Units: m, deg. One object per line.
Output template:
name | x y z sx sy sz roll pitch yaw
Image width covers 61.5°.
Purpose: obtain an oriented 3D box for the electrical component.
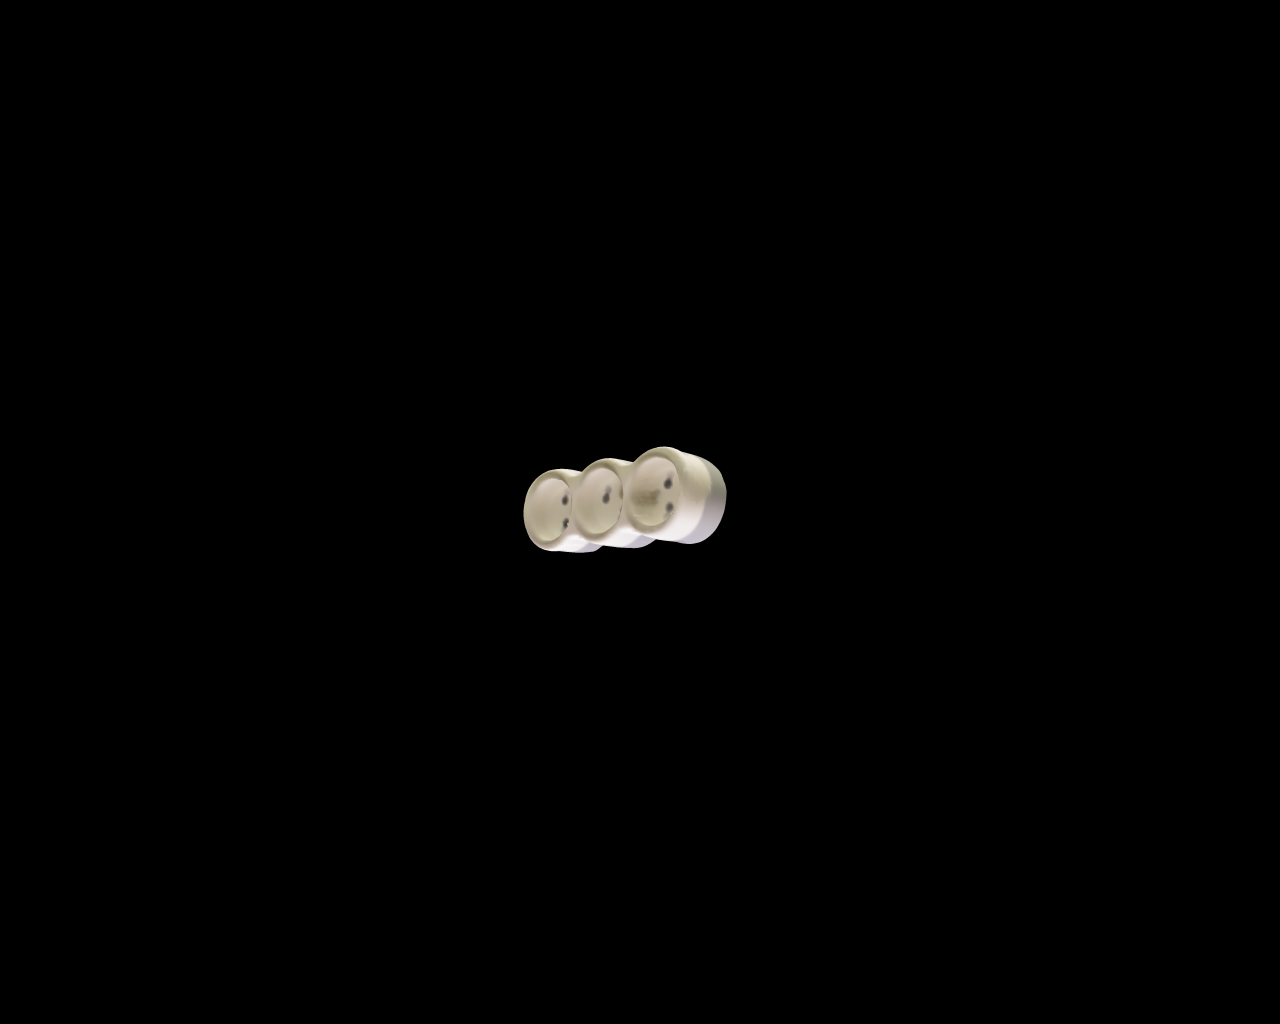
electrical component | 0.001 -0.003 0.650 0.138 0.052 0.074 -8 -11 43
